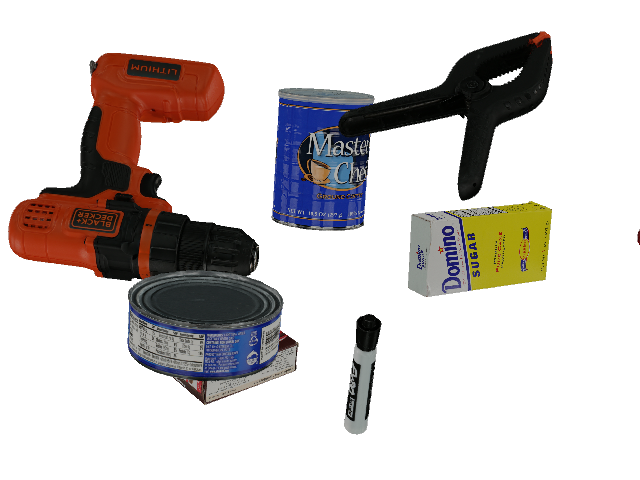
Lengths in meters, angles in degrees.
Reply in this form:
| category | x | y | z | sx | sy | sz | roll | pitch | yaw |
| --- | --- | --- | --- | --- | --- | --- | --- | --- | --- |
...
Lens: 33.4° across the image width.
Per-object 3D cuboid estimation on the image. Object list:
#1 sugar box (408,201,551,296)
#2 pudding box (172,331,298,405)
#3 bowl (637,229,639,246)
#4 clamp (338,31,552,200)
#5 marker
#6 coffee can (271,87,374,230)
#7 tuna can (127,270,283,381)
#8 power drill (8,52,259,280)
| category | x | y | z | sx | sy | sz | roll | pitch | yaw |
| --- | --- | --- | --- | --- | --- | --- | --- | --- | --- |
| sugar box | 0.189 | 0.009 | 1.259 | 0.175 | 0.093 | 0.048 | -8 | 18 | -29 |
| pudding box | -0.092 | 0.110 | 1.045 | 0.113 | 0.039 | 0.090 | -19 | 32 | -35 |
| bowl | 0.421 | 0.026 | 1.146 | 0.162 | 0.055 | 0.162 | -1 | 25 | 0 |
| clamp | 0.143 | -0.120 | 0.961 | 0.209 | 0.036 | 0.165 | -33 | 46 | -17 |
| marker | 0.033 | 0.104 | 0.829 | 0.020 | 0.121 | 0.020 | 3 | 39 | -3 |
| coffee can | 0.002 | -0.090 | 1.152 | 0.103 | 0.140 | 0.103 | 4 | 12 | -1 |
| tuna can | -0.064 | 0.046 | 0.594 | 0.086 | 0.034 | 0.086 | 5 | 17 | -2 |
| power drill | -0.126 | -0.055 | 0.814 | 0.184 | 0.187 | 0.057 | 8 | -34 | 3 |
